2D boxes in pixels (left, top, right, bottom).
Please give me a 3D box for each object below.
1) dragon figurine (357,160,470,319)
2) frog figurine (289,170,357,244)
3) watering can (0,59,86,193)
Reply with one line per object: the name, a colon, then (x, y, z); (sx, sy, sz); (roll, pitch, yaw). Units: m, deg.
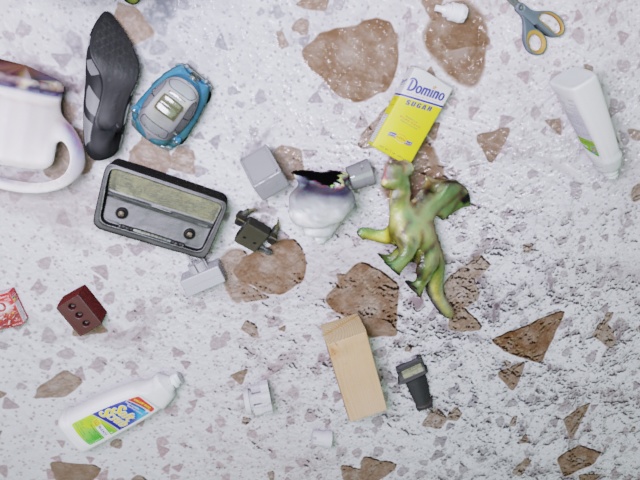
dragon figurine: (0.236, -0.016, 1.088); (0.405, 0.243, 0.124); (40, 1, -32)
frog figurine: (0.003, -0.051, 1.013); (0.138, 0.156, 0.124); (-13, 33, -30)
watering can: (-0.580, -0.204, 0.887); (0.347, 0.222, 0.105); (14, 13, -10)
